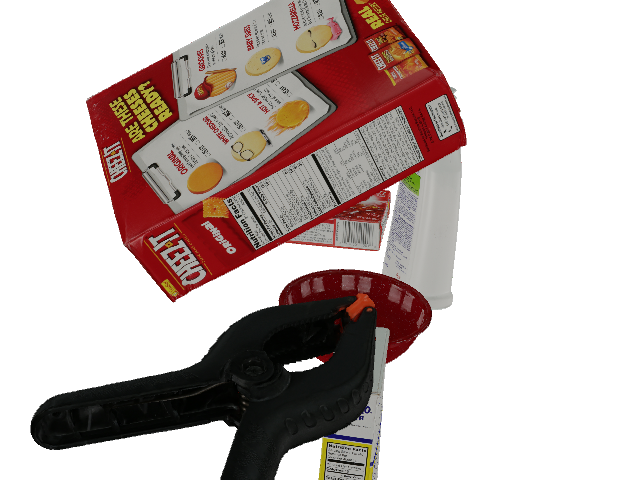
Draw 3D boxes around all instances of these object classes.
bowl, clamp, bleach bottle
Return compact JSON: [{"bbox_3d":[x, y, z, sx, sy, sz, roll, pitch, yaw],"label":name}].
[{"bbox_3d":[0.035,0.090,1.130,0.162,0.055,0.162,3,26,-2],"label":"bowl"},{"bbox_3d":[-0.027,0.078,0.475,0.171,0.039,0.120,-26,49,-30],"label":"clamp"},{"bbox_3d":[0.127,-0.052,1.240,0.068,0.251,0.103,-1,22,-22],"label":"bleach bottle"}]

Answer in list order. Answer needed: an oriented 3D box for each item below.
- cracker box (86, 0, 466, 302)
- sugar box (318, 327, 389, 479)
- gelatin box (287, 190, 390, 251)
[{"bbox_3d":[-0.034,-0.077,0.695,0.214,0.072,0.164,-28,43,3],"label":"cracker box"},{"bbox_3d":[0.023,0.162,0.825,0.048,0.176,0.093,4,26,6],"label":"sugar box"},{"bbox_3d":[0.011,-0.022,0.906,0.089,0.030,0.073,6,24,8],"label":"gelatin box"}]
